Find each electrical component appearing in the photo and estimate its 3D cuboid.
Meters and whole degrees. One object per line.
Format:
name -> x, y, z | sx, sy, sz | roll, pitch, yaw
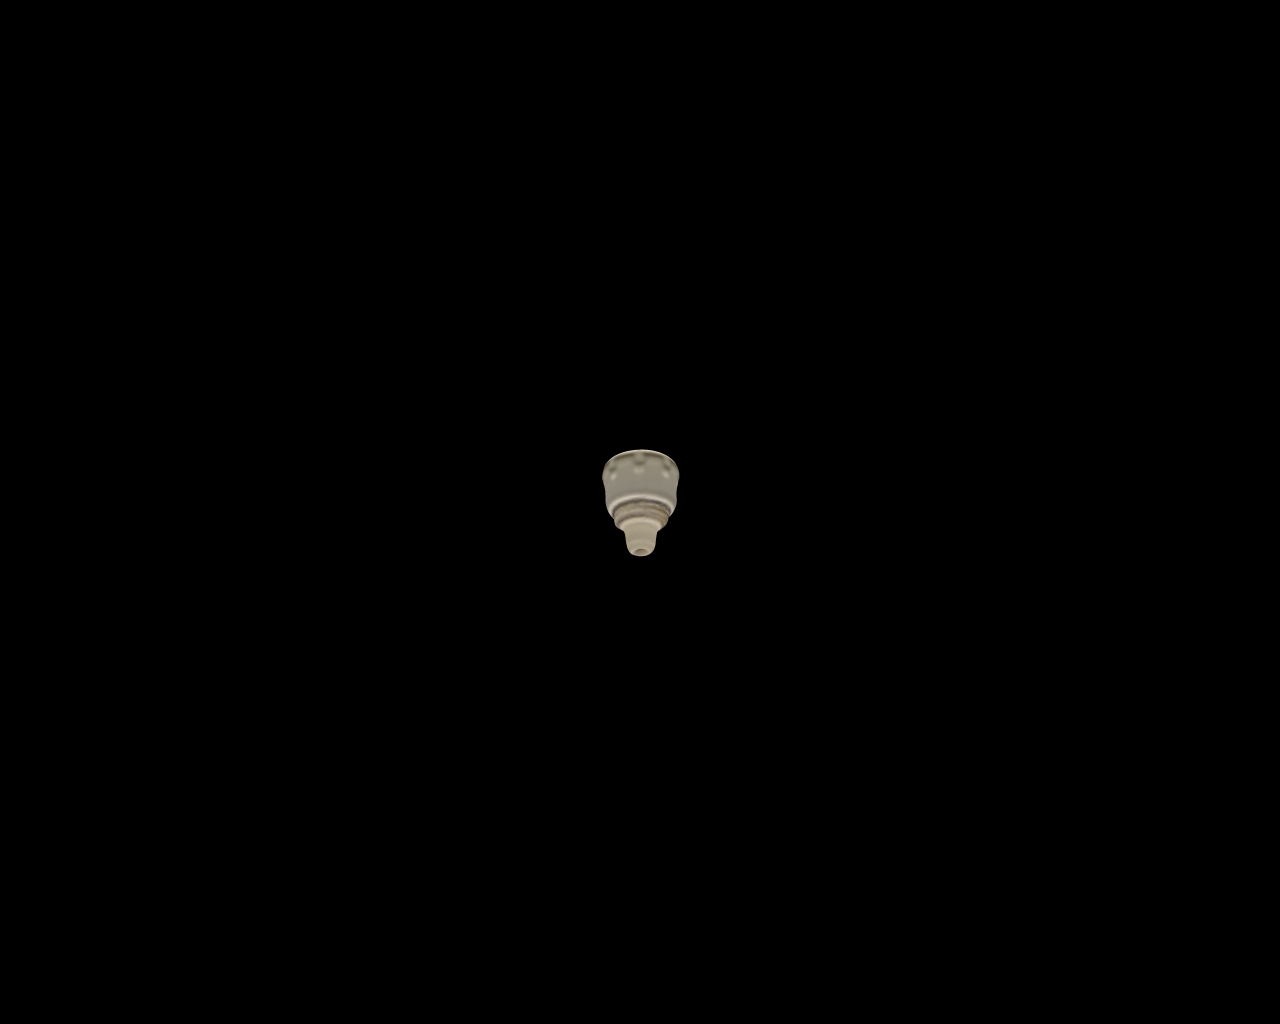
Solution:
electrical component -> 0.001, -0.003, 0.650 | 0.048, 0.062, 0.048 | 0, -26, 0
